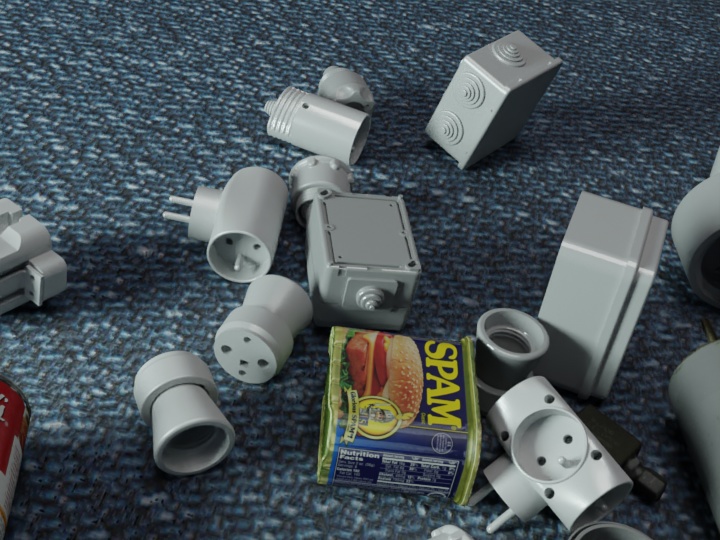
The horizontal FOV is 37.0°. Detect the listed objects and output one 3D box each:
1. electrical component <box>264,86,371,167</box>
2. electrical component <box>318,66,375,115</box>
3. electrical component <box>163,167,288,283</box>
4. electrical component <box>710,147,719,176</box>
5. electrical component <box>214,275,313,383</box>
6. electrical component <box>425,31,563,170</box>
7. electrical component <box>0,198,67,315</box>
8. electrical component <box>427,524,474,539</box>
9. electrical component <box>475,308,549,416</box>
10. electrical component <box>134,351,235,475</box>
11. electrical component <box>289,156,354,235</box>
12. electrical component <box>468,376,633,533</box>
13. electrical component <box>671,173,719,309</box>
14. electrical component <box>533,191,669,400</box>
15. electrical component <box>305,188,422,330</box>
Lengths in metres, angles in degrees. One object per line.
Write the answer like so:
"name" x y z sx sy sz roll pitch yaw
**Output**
"electrical component" -0.037 -0.115 0.846 0.081 0.043 0.043 21 39 10
"electrical component" -0.015 -0.146 0.890 0.043 0.043 0.062 -2 41 -19
"electrical component" -0.093 -0.035 0.732 0.079 0.043 0.077 12 39 -3
"electrical component" 0.349 -0.085 0.906 0.099 0.064 0.099 8 39 -7
"electrical component" -0.059 0.036 0.654 0.045 0.045 0.055 20 40 8
"electrical component" 0.107 -0.140 0.877 0.048 0.099 0.100 43 46 14
"electrical component" -0.224 -0.004 0.644 0.078 0.058 0.057 33 40 22
"electrical component" 0.033 0.158 0.533 0.062 0.048 0.048 -18 48 -25
"electrical component" 0.087 0.058 0.662 0.045 0.055 0.045 8 39 -7
"electrical component" -0.098 0.078 0.591 0.045 0.045 0.055 -7 43 -24
"electrical component" -0.028 -0.047 0.766 0.048 0.048 0.062 8 46 -7
"electrical component" 0.095 0.112 0.596 0.079 0.044 0.077 -40 60 4
"electrical component" 0.284 -0.015 0.773 0.108 0.108 0.060 10 45 -5
"electrical component" 0.149 0.017 0.684 0.057 0.113 0.078 19 39 11
"electrical component" 0.000 0.000 0.702 0.062 0.061 0.096 4 40 -12
